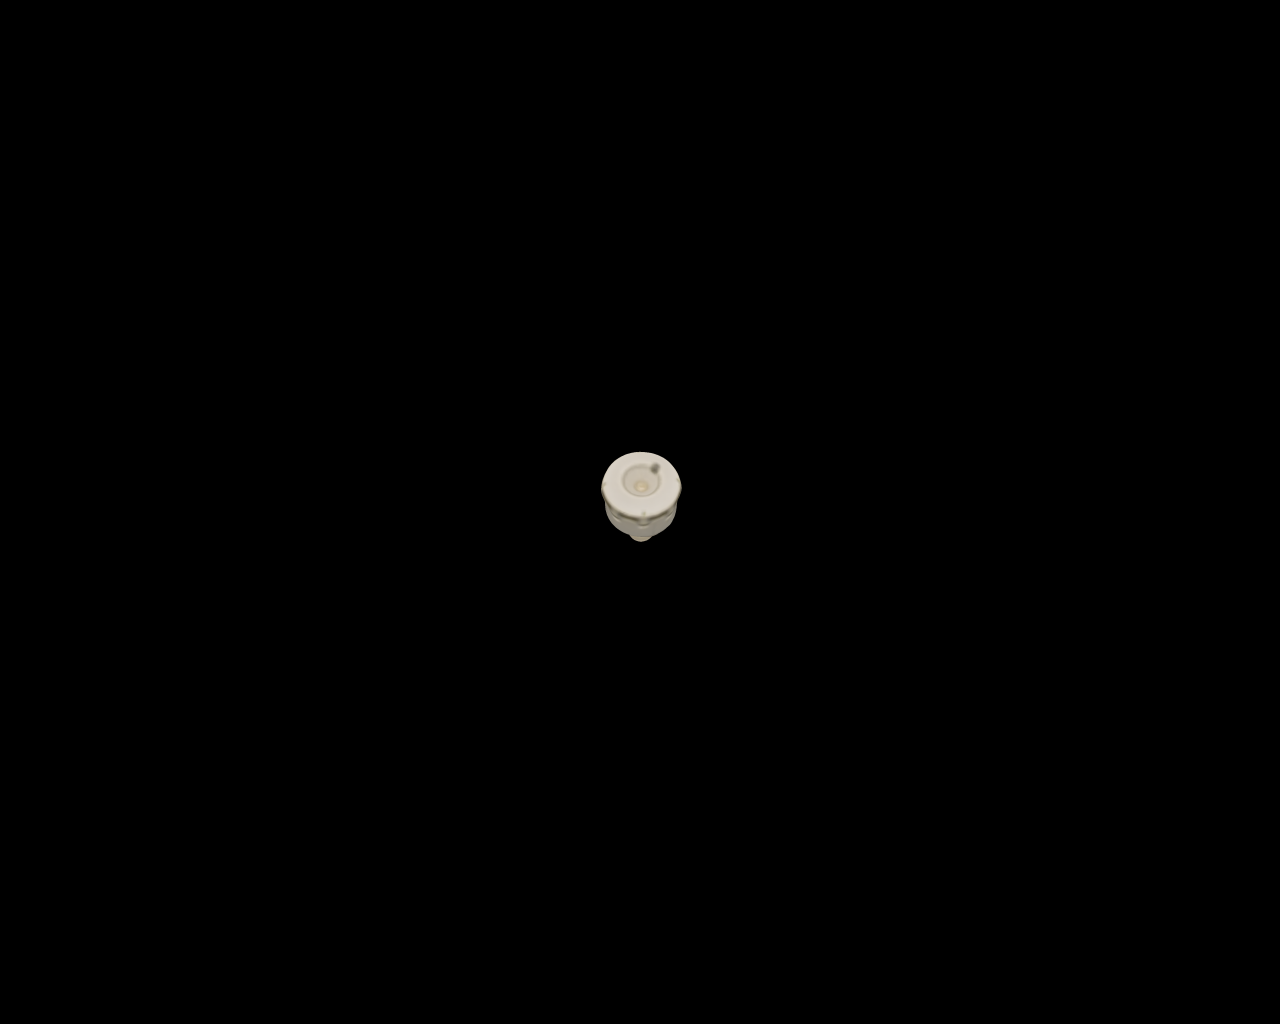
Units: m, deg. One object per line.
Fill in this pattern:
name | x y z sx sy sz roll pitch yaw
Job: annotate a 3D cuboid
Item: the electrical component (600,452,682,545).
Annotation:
electrical component | 0.001 -0.003 0.650 0.048 0.048 0.062 0 -32 0
